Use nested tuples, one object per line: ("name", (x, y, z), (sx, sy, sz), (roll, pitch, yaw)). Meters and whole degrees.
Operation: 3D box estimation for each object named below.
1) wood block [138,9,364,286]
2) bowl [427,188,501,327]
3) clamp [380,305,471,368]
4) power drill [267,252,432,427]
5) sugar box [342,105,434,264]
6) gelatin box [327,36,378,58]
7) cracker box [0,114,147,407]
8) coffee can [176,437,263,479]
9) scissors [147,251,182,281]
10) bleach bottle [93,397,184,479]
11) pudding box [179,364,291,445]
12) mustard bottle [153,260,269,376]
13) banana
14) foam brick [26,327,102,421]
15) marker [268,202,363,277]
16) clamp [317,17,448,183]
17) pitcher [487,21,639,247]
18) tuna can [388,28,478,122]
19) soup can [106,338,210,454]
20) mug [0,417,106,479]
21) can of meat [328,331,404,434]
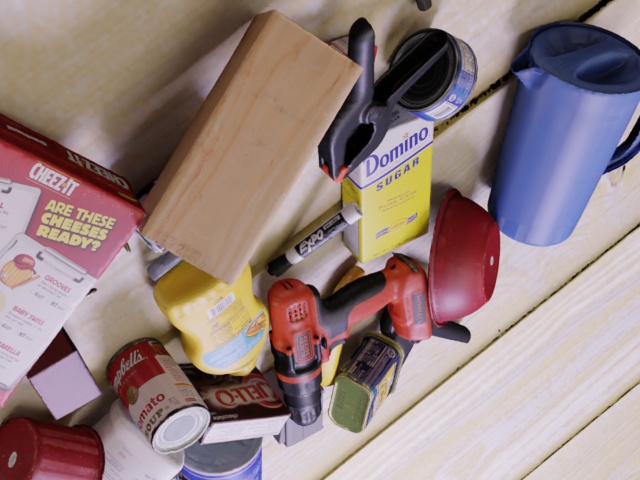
("wood block", (-0.062, -0.077, 0.888), (0.090, 0.091, 0.206), (31, 91, -15))
("bowl", (0.171, 0.023, 1.224), (0.162, 0.055, 0.162), (6, 90, -70))
("clamp", (0.129, 0.108, 1.358), (0.164, 0.036, 0.210), (-28, 142, -21))
("power drill", (0.034, 0.105, 1.187), (0.187, 0.057, 0.184), (-21, 123, -23))
("sugar box", (0.071, -0.063, 1.125), (0.093, 0.048, 0.176), (-26, 142, -20))
("gelatin box", (0.006, -0.147, 0.992), (0.089, 0.030, 0.073), (-20, 139, -29))
("cracker box", (-0.268, 0.014, 0.842), (0.164, 0.072, 0.214), (29, 105, -38))
("coffee can", (-0.117, 0.264, 1.229), (0.102, 0.103, 0.140), (-24, 140, -24))
("scissors", (-0.083, -0.029, 1.003), (0.201, 0.016, 0.096), (-40, -176, -2))
("bleach bottle", (-0.265, 0.281, 1.132), (0.251, 0.068, 0.102), (-42, 105, 9))
("pudding box", (-0.101, 0.175, 1.166), (0.113, 0.090, 0.039), (-1, 127, -42))
("mustard bottle", (-0.101, 0.086, 1.102), (0.096, 0.058, 0.191), (-39, 144, -16))
("banana", (0.015, 0.115, 1.264), (0.069, 0.037, 0.198), (-52, 160, -43))
("foam brick", (-0.249, 0.121, 1.005), (0.051, 0.053, 0.078), (-32, 141, -15))
("marker", (-0.007, 0.001, 1.113), (0.121, 0.020, 0.020), (-36, 147, 20))
("clamp", (0.052, -0.131, 0.994), (0.120, 0.039, 0.172), (-6, 136, -34))
("pitcher", (0.278, -0.111, 1.198), (0.144, 0.149, 0.243), (-42, 154, -40))
("tuna can", (0.107, -0.159, 1.027), (0.033, 0.086, 0.086), (15, 115, -48))
("soup can", (-0.164, 0.158, 1.079), (0.068, 0.102, 0.068), (-25, 141, -23))
("mug", (-0.283, 0.225, 1.059), (0.117, 0.093, 0.081), (-20, 150, 32))
("can of meat", (0.055, 0.178, 1.313), (0.083, 0.057, 0.102), (-49, 157, -42))
